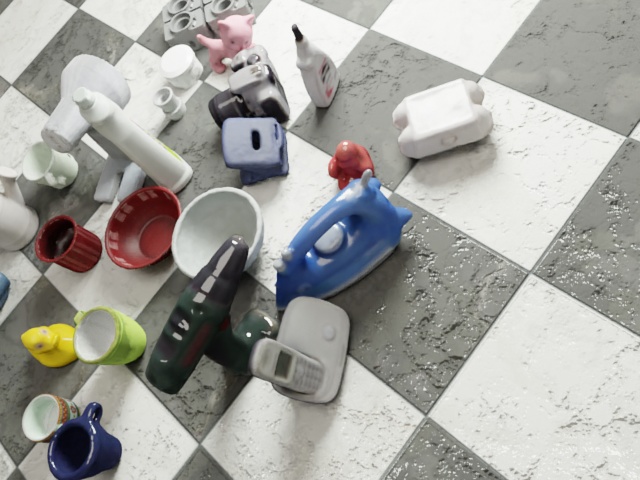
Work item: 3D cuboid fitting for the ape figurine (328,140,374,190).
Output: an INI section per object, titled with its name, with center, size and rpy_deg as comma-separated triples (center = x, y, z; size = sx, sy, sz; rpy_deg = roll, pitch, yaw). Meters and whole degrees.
[ape figurine]
center = 0.049, -0.129, 0.929
size = 0.077, 0.092, 0.076
rpy_deg = 22, 77, 27

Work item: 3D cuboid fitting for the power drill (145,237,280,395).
[power drill]
center = -0.141, 0.122, 0.828
size = 0.075, 0.209, 0.230
rpy_deg = 31, 81, 29

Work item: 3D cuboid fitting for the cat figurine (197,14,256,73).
[cat figurine]
center = -0.176, -0.390, 1.111
size = 0.127, 0.118, 0.067
rpy_deg = -2, 67, 20

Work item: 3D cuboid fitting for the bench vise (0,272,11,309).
[bench vise]
center = -0.664, 0.130, 1.016
size = 0.121, 0.220, 0.207
rpy_deg = -16, 64, 14

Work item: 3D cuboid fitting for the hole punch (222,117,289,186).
[hole punch]
center = -0.113, -0.166, 1.007
size = 0.101, 0.091, 0.108
rpy_deg = -14, 64, 15

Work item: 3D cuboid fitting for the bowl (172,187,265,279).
[bowl]
center = -0.159, 0.000, 0.964
size = 0.167, 0.075, 0.167
rpy_deg = -8, 66, 18

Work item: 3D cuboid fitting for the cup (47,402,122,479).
[cup]
center = -0.351, 0.315, 0.891
size = 0.091, 0.095, 0.118
rpy_deg = 9, 72, 24

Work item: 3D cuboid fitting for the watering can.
[watering can]
center = -0.652, -0.065, 1.109
size = 0.100, 0.194, 0.173
rpy_deg = 14, 74, 25

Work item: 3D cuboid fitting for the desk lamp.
[desk lamp]
center = -0.408, -0.201, 1.063
size = 0.117, 0.214, 0.203
rpy_deg = 3, 69, 22

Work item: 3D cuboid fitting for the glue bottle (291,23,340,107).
[glue bottle]
center = -0.014, -0.306, 0.982
size = 0.037, 0.173, 0.078
rpy_deg = 9, 72, 24

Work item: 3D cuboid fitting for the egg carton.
[egg carton]
center = 0.194, -0.190, 0.913
size = 0.150, 0.070, 0.107
rpy_deg = -17, 63, 13

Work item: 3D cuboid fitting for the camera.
[camera]
center = -0.142, -0.276, 1.059
size = 0.136, 0.101, 0.143
rpy_deg = -24, 62, 10

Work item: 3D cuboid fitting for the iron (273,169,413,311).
[iron]
center = 0.008, 0.003, 0.860
size = 0.258, 0.142, 0.118
rpy_deg = -42, 60, 0

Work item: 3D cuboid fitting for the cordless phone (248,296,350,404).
[cordless phone]
center = -0.031, 0.142, 0.791
size = 0.094, 0.185, 0.147
rpy_deg = 2, 69, 22

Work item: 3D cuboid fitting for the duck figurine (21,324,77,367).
[duck figurine]
center = -0.483, 0.179, 1.004
size = 0.104, 0.086, 0.077
rpy_deg = 0, 68, 21
